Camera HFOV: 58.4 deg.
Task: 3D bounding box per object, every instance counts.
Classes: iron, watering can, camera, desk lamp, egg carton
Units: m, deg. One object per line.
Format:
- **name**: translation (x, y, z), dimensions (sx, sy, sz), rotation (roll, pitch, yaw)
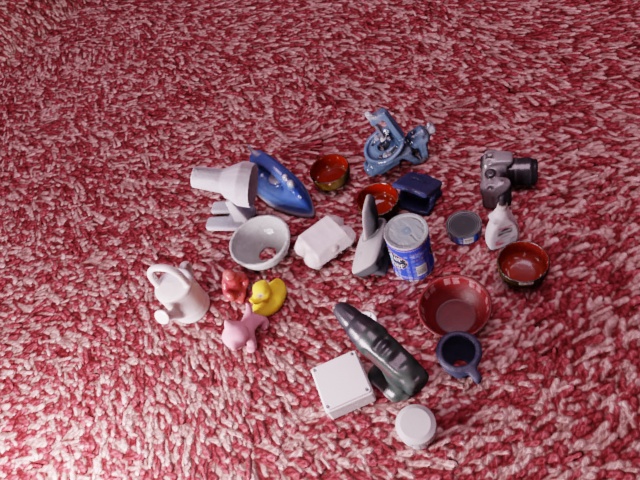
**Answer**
- **iron**: translation (-0.113, -0.168, 1.589), dimensions (0.119, 0.142, 0.257), rotation (-42, 53, -14)
- **watering can**: translation (-0.355, 0.126, 1.416), dimensions (0.101, 0.194, 0.172), rotation (-18, 51, 4)
- **camera**: translation (0.470, -0.164, 1.426), dimensions (0.136, 0.101, 0.143), rotation (0, 55, 18)
- **desk lamp**: translation (-0.246, -0.121, 1.550), dimensions (0.202, 0.214, 0.118), rotation (-1, 55, 17)
- **egg carton**: translation (0.013, 0.005, 1.467), dimensions (0.150, 0.069, 0.107), rotation (-37, 52, -11)

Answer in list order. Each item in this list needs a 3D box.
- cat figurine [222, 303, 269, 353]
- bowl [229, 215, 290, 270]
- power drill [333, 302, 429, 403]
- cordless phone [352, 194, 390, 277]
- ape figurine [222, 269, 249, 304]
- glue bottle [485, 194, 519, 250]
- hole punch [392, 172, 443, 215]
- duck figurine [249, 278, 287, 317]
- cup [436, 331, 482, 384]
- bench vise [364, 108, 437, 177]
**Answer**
- **cat figurine**: translation (-0.185, 0.209, 1.348), dimensions (0.067, 0.118, 0.128), rotation (10, 59, 24)
- **bowl**: translation (-0.148, 0.019, 1.505), dimensions (0.167, 0.075, 0.167), rotation (-9, 53, 12)
- **power drill**: translation (0.127, 0.241, 1.167), dimensions (0.076, 0.209, 0.228), rotation (-43, 54, -15)
- **cordless phone**: translation (0.114, -0.010, 1.371), dimensions (0.094, 0.185, 0.147), rotation (1, 55, 19)
- **ape figurine**: translation (-0.220, 0.108, 1.451), dimensions (0.078, 0.092, 0.076), rotation (-39, 53, -12)
- **glue bottle**: translation (0.416, -0.046, 1.310), dimensions (0.078, 0.173, 0.037), rotation (-24, 51, -1)
- **hole punch**: translation (0.252, -0.135, 1.481), dimensions (0.108, 0.091, 0.101), rotation (21, 63, 30)
- **duck figurine**: translation (-0.133, 0.130, 1.411), dimensions (0.077, 0.086, 0.105), rotation (28, 67, 32)
- **cup**: translation (0.295, 0.256, 1.175), dimensions (0.092, 0.095, 0.117), rotation (-29, 51, -5)
- **bench vise**: translation (0.197, -0.286, 1.526), dimensions (0.207, 0.220, 0.121), rotation (-35, 52, -9)
